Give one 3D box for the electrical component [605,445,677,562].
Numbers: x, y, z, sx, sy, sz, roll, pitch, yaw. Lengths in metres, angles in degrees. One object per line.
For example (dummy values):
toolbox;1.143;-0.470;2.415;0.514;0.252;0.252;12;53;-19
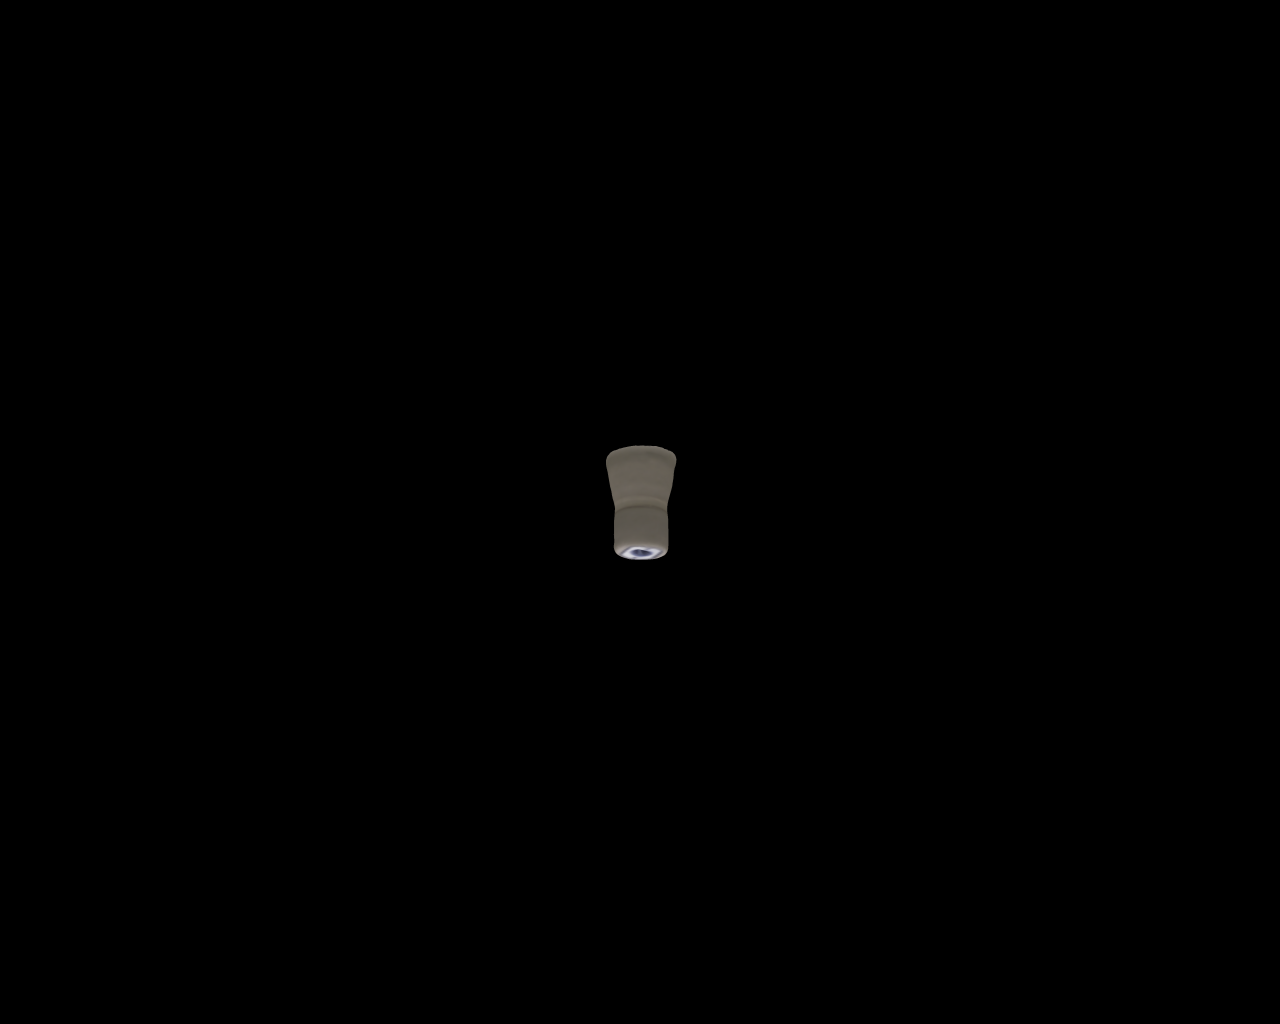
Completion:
electrical component;0.001;-0.003;0.650;0.044;0.065;0.044;0;-20;0
